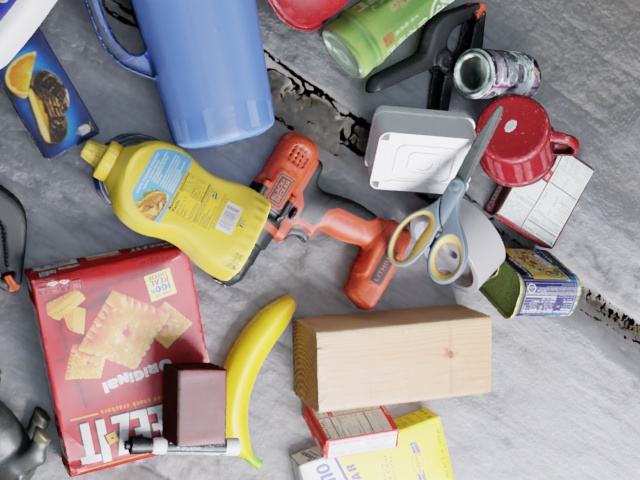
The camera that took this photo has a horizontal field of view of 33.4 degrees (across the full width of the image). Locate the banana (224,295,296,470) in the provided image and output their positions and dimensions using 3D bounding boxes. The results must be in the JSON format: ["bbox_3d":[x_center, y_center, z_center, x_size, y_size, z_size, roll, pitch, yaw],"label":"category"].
[{"bbox_3d":[-0.078,0.153,1.175,0.069,0.037,0.198,10,95,-37],"label":"banana"}]

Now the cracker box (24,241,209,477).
[{"bbox_3d":[-0.202,0.120,1.107,0.164,0.072,0.214,-12,101,-17],"label":"cracker box"}]

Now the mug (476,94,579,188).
[{"bbox_3d":[0.230,-0.111,1.193,0.117,0.081,0.093,11,81,17],"label":"mug"}]

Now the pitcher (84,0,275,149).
[{"bbox_3d":[-0.132,-0.217,1.065,0.144,0.149,0.243,-33,115,-56],"label":"pitcher"}]

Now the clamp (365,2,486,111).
[{"bbox_3d":[0.137,-0.190,1.204,0.171,0.039,0.120,-47,125,-10],"label":"clamp"}]

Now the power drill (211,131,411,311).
[{"bbox_3d":[-0.008,0.001,1.166,0.187,0.057,0.184,32,86,-20],"label":"power drill"}]

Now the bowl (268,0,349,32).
[{"bbox_3d":[0.001,-0.296,1.089,0.161,0.055,0.162,-4,95,-56],"label":"bowl"}]

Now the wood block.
[{"bbox_3d":[0.080,0.130,1.195,0.205,0.090,0.091,-3,97,-18],"label":"wood block"}]

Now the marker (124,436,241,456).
[{"bbox_3d":[-0.141,0.211,1.095,0.121,0.020,0.020,5,95,-23],"label":"marker"}]

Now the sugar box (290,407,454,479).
[{"bbox_3d":[0.062,0.266,1.229,0.176,0.048,0.093,-18,102,-17],"label":"sugar box"}]

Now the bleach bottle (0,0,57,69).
[{"bbox_3d":[-0.296,-0.208,0.969,0.102,0.068,0.251,29,90,3],"label":"bleach bottle"}]

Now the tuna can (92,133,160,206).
[{"bbox_3d":[-0.191,-0.068,1.107,0.086,0.034,0.086,-2,97,-19],"label":"tuna can"}]

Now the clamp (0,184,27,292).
[{"bbox_3d":[-0.346,-0.047,1.056,0.164,0.036,0.210,-36,108,-12],"label":"clamp"}]

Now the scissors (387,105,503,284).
[{"bbox_3d":[0.154,-0.037,1.128,0.202,0.016,0.096,-47,72,14],"label":"scissors"}]

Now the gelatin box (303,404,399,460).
[{"bbox_3d":[0.034,0.207,1.196,0.089,0.073,0.030,-7,122,-18],"label":"gelatin box"}]

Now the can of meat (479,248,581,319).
[{"bbox_3d":[0.239,0.048,1.233,0.083,0.102,0.057,2,116,-22],"label":"can of meat"}]

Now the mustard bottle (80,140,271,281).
[{"bbox_3d":[-0.150,-0.044,1.064,0.191,0.058,0.096,30,65,-12],"label":"mustard bottle"}]

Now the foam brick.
[{"bbox_3d":[-0.127,0.164,1.071,0.051,0.053,0.078,0,92,-25],"label":"foam brick"}]

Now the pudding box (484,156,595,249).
[{"bbox_3d":[0.260,-0.059,1.261,0.090,0.039,0.113,31,88,-21],"label":"pudding box"}]
